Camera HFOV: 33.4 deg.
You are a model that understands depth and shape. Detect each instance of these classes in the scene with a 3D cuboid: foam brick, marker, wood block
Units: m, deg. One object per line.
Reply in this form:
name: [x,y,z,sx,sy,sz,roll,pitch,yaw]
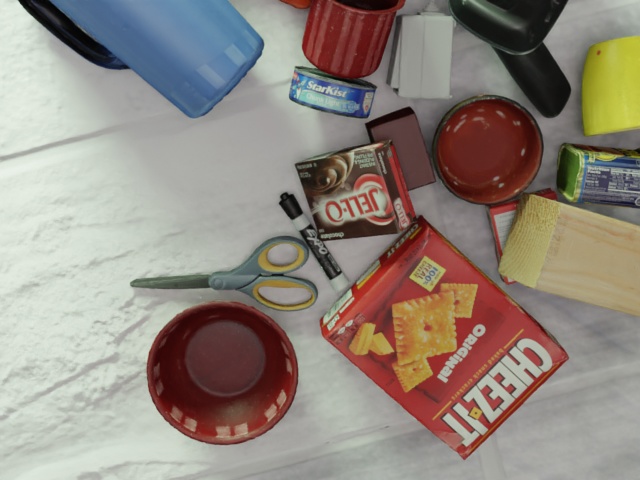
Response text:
foam brick: [0.083,-0.091,1.103,0.051,0.053,0.078,-18,102,3]
marker: [-0.008,0.001,1.139,0.020,0.020,0.121,-31,102,5]
wood block: [0.302,0.024,1.093,0.205,0.091,0.090,15,95,-17]

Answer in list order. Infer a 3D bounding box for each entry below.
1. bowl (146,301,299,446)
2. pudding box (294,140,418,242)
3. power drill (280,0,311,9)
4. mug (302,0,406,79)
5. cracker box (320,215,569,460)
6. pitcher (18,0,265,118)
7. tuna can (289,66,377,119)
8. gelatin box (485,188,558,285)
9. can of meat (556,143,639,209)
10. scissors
bowl: [-0.103,0.136,1.149,0.162,0.055,0.162,0,103,-1]
pudding box: [0.036,-0.049,1.088,0.114,0.039,0.090,-6,107,46]
power drill: [-0.057,-0.342,1.040,0.187,0.057,0.184,22,98,-5]
mug: [0.034,-0.218,1.048,0.093,0.117,0.082,28,132,13]
cracker box: [0.131,0.105,1.140,0.213,0.072,0.164,42,99,-11]
pitcher: [-0.180,-0.230,1.036,0.242,0.149,0.145,43,84,-14]
tuna can: [0.012,-0.149,1.072,0.086,0.086,0.034,13,104,-4]
gelatin box: [0.222,-0.003,1.139,0.073,0.030,0.089,-15,103,1]
can of meat: [0.293,-0.066,1.091,0.084,0.102,0.057,5,103,-1]
scissors: [-0.098,0.028,1.140,0.201,0.016,0.096,12,114,-4]
